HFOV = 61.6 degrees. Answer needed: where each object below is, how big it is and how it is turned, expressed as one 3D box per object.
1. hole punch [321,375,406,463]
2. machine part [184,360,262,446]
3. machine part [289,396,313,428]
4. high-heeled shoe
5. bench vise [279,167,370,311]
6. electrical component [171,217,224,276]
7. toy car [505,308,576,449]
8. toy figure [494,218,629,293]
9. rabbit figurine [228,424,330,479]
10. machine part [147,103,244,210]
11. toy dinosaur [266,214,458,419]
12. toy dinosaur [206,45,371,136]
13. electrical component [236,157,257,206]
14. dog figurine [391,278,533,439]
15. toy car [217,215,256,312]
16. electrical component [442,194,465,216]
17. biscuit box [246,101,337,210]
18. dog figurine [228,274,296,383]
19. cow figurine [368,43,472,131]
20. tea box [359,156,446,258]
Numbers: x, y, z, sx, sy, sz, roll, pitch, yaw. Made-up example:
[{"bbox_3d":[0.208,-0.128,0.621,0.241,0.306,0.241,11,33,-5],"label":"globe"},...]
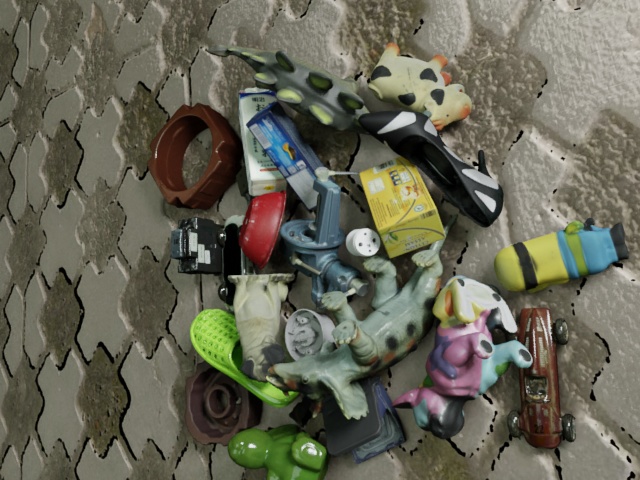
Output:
[{"bbox_3d":[0.073,0.306,0.911,0.142,0.092,0.116,-36,39,23],"label":"hole punch"},{"bbox_3d":[-0.194,0.322,1.078,0.180,0.056,0.179,-6,78,30],"label":"machine part"},{"bbox_3d":[-0.009,0.270,0.969,0.039,0.084,0.138,29,107,7],"label":"machine part"},{"bbox_3d":[0.169,-0.107,0.833,0.249,0.086,0.145,14,63,-8],"label":"high-heeled shoe"},{"bbox_3d":[0.007,-0.004,0.950,0.224,0.129,0.240,41,131,52],"label":"bench vise"},{"bbox_3d":[-0.248,0.014,1.116,0.058,0.134,0.115,-11,75,32],"label":"electrical component"},{"bbox_3d":[0.320,0.201,0.788,0.089,0.053,0.202,-5,81,34],"label":"toy car"},{"bbox_3d":[0.345,0.022,0.780,0.180,0.089,0.082,-17,67,30],"label":"toy figure"},{"bbox_3d":[-0.071,0.370,0.937,0.170,0.159,0.121,18,90,13],"label":"rabbit figurine"},{"bbox_3d":[-0.275,-0.182,1.195,0.201,0.087,0.201,-44,64,18],"label":"machine part"},{"bbox_3d":[0.110,0.136,0.865,0.405,0.191,0.131,-32,37,-20],"label":"toy dinosaur"},{"bbox_3d":[0.010,-0.252,0.969,0.472,0.198,0.105,23,107,0],"label":"toy dinosaur"},{"bbox_3d":[-0.137,-0.127,1.128,0.078,0.045,0.102,-49,55,46],"label":"electrical component"},{"bbox_3d":[0.195,0.187,0.821,0.219,0.108,0.192,-53,34,36],"label":"dog figurine"},{"bbox_3d":[-0.168,0.049,1.107,0.074,0.056,0.201,-8,81,36],"label":"toy car"},{"bbox_3d":[0.253,-0.069,0.891,0.094,0.021,0.063,35,101,29],"label":"electrical component"},{"bbox_3d":[-0.050,-0.156,0.998,0.059,0.063,0.202,-26,112,26],"label":"biscuit box"},{"bbox_3d":[-0.108,0.158,1.006,0.121,0.172,0.190,-3,88,13],"label":"dog figurine"},{"bbox_3d":[0.170,-0.253,0.925,0.195,0.085,0.127,29,79,30],"label":"cow figurine"},{"bbox_3d":[0.131,-0.059,0.881,0.098,0.068,0.170,-21,39,10],"label":"tea box"}]
